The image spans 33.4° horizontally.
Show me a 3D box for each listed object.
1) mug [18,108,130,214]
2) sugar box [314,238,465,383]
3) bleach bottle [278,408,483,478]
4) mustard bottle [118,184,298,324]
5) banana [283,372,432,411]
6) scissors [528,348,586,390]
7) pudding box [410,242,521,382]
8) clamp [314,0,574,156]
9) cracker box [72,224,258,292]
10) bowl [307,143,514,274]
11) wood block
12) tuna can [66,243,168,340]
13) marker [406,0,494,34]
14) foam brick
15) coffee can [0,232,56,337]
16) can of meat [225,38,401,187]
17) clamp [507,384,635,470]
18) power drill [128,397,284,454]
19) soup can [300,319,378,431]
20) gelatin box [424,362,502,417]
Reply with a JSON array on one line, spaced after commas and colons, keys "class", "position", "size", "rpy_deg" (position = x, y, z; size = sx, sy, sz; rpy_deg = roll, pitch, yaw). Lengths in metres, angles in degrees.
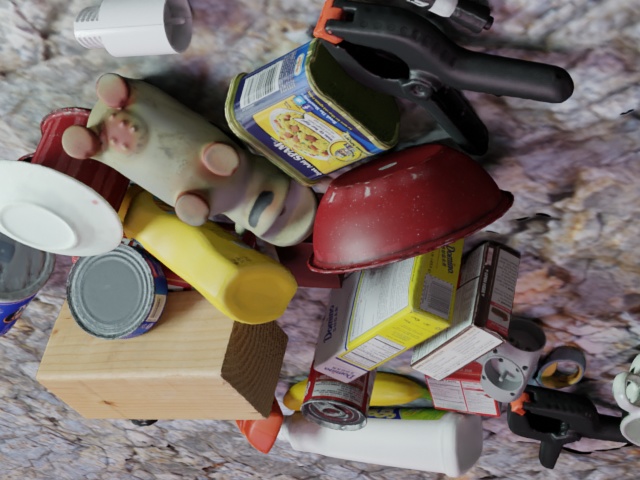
[{"class": "mug", "position": [-0.215, -0.051, 0.903], "size": [0.117, 0.081, 0.093], "rpy_deg": [2, 147, 19]}, {"class": "sugar box", "position": [0.060, 0.059, 0.960], "size": [0.048, 0.093, 0.176], "rpy_deg": [24, 148, -16]}, {"class": "bleach bottle", "position": [0.055, 0.226, 1.236], "size": [0.251, 0.068, 0.102], "rpy_deg": [-2, -177, 26]}, {"class": "mustard bottle", "position": [-0.113, 0.001, 0.915], "size": [0.192, 0.058, 0.096], "rpy_deg": [34, -171, 33]}, {"class": "banana", "position": [0.031, 0.176, 1.214], "size": [0.198, 0.037, 0.069], "rpy_deg": [-5, 143, 29]}, {"class": "scissors", "position": [0.214, 0.156, 1.128], "size": [0.096, 0.016, 0.202], "rpy_deg": [18, 149, -3]}, {"class": "pudding box", "position": [0.127, 0.064, 0.943], "size": [0.039, 0.090, 0.114], "rpy_deg": [23, 147, -13]}, {"class": "clamp", "position": [0.081, -0.116, 0.717], "size": [0.171, 0.039, 0.120], "rpy_deg": [26, 150, -24]}, {"class": "cracker box", "position": [-0.140, 0.062, 1.066], "size": [0.164, 0.072, 0.214], "rpy_deg": [9, 148, 9]}, {"class": "bowl", "position": [0.058, -0.031, 0.791], "size": [0.162, 0.161, 0.055], "rpy_deg": [-11, 105, 35]}, {"class": "wood block", "position": [-0.146, 0.109, 0.989], "size": [0.206, 0.090, 0.090], "rpy_deg": [-5, 143, 28]}, {"class": "tuna can", "position": [-0.179, 0.045, 0.943], "size": [0.086, 0.086, 0.033], "rpy_deg": [3, 176, 17]}, {"class": "marker", "position": [0.056, -0.161, 0.675], "size": [0.121, 0.020, 0.020], "rpy_deg": [22, 148, -13]}, {"class": "foam brick", "position": [-0.006, 0.001, 0.933], "size": [0.053, 0.051, 0.078], "rpy_deg": [5, 148, 12]}, {"class": "coffee can", "position": [-0.334, 0.036, 1.072], "size": [0.102, 0.102, 0.141], "rpy_deg": [25, 147, -18]}, {"class": "can of meat", "position": [-0.003, -0.093, 0.774], "size": [0.084, 0.057, 0.102], "rpy_deg": [-20, 136, 40]}, {"class": "clamp", "position": [0.272, 0.195, 1.127], "size": [0.165, 0.036, 0.209], "rpy_deg": [-17, 145, 30]}, {"class": "power drill", "position": [-0.137, 0.179, 1.195], "size": [0.187, 0.057, 0.184], "rpy_deg": [22, -170, -17]}, {"class": "soup can", "position": [0.024, 0.133, 1.085], "size": [0.068, 0.102, 0.068], "rpy_deg": [10, 149, 6]}, {"class": "gelatin box", "position": [0.154, 0.154, 1.137], "size": [0.073, 0.030, 0.089], "rpy_deg": [5, 148, 18]}]
